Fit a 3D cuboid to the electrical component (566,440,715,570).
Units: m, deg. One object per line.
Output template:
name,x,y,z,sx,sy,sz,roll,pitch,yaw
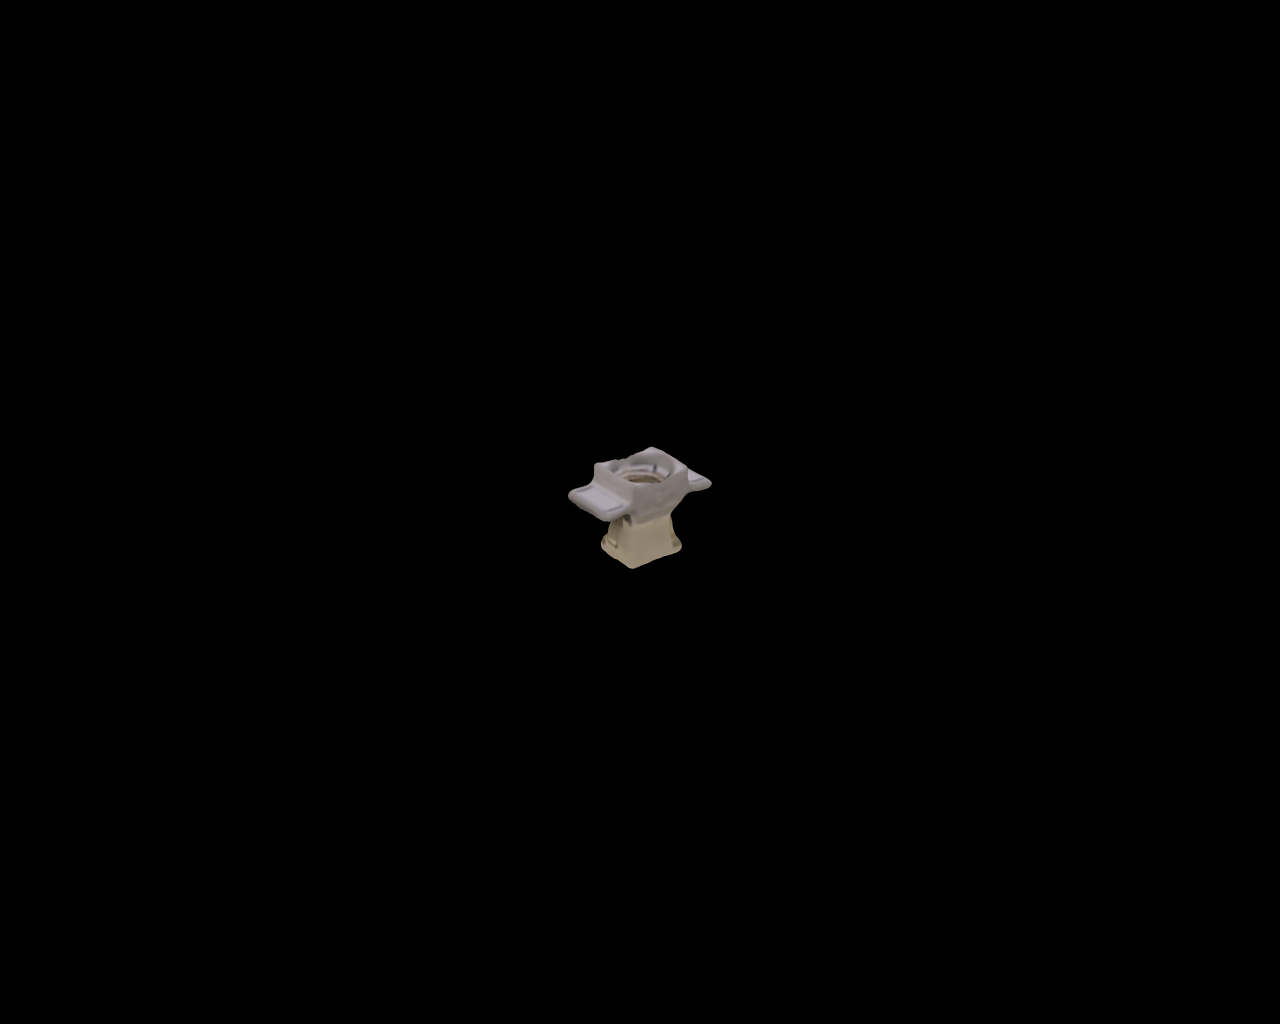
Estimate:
electrical component,0.001,-0.003,0.650,0.081,0.063,0.042,-18,32,-31
